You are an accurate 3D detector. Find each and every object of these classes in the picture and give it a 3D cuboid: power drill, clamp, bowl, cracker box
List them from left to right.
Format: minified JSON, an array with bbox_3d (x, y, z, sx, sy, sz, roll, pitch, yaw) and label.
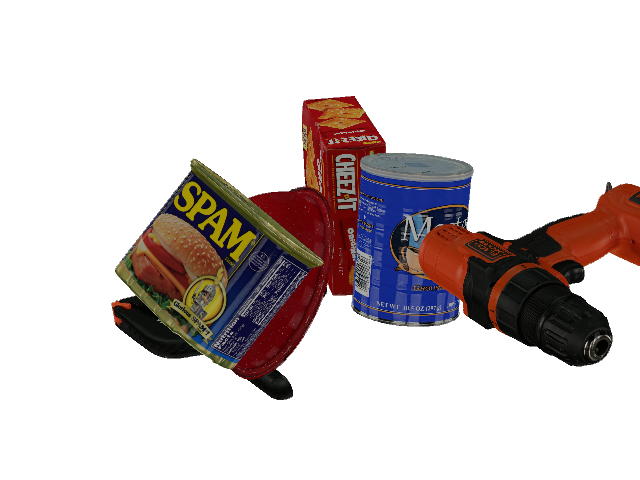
[{"bbox_3d":[-0.104,0.089,1.040,0.210,0.036,0.164,2,35,5],"label":"clamp"},{"bbox_3d":[-0.057,0.025,0.837,0.055,0.162,0.162,22,-11,-28],"label":"bowl"},{"bbox_3d":[0.025,-0.055,1.175,0.072,0.164,0.214,-5,21,-4],"label":"cracker box"},{"bbox_3d":[0.189,0.019,0.760,0.187,0.057,0.185,-14,28,-25],"label":"power drill"}]

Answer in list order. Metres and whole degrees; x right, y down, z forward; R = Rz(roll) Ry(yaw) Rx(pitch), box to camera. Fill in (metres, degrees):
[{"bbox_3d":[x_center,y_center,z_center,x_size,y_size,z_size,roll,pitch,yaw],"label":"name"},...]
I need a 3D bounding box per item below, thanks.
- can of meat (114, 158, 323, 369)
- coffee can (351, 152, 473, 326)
[{"bbox_3d":[-0.063,0.014,0.633,0.102,0.084,0.057,40,3,36],"label":"can of meat"},{"bbox_3d":[0.083,-0.003,0.985,0.103,0.140,0.103,3,15,-1],"label":"coffee can"}]
